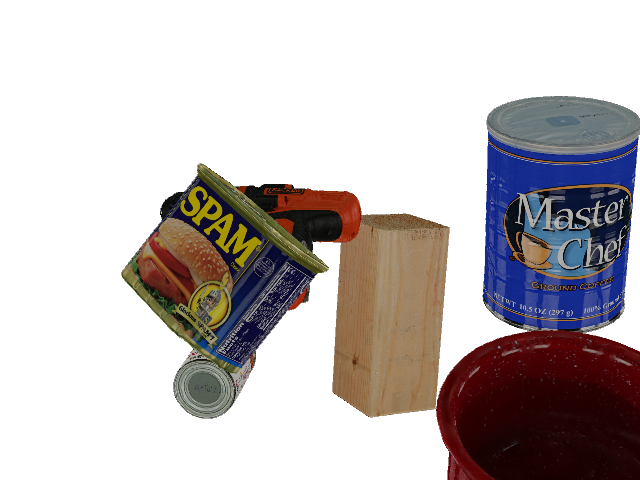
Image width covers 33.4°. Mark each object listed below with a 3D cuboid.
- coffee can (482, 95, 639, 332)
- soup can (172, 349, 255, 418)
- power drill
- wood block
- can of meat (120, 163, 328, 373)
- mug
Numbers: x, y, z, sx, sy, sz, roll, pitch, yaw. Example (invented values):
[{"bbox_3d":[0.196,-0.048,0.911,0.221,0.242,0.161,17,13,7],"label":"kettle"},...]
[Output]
[{"bbox_3d":[0.167,-0.020,0.753,0.103,0.140,0.103,-2,25,1],"label":"coffee can"},{"bbox_3d":[-0.112,0.140,1.139,0.068,0.068,0.102,0,16,9],"label":"soup can"},{"bbox_3d":[-0.065,-0.002,0.902,0.184,0.057,0.187,0,20,9],"label":"power drill"},{"bbox_3d":[0.076,0.079,1.185,0.090,0.206,0.091,-3,13,-28],"label":"wood block"},{"bbox_3d":[-0.060,0.017,0.636,0.102,0.084,0.057,41,3,36],"label":"can of meat"},{"bbox_3d":[0.100,0.095,0.393,0.117,0.081,0.093,4,36,9],"label":"mug"}]
